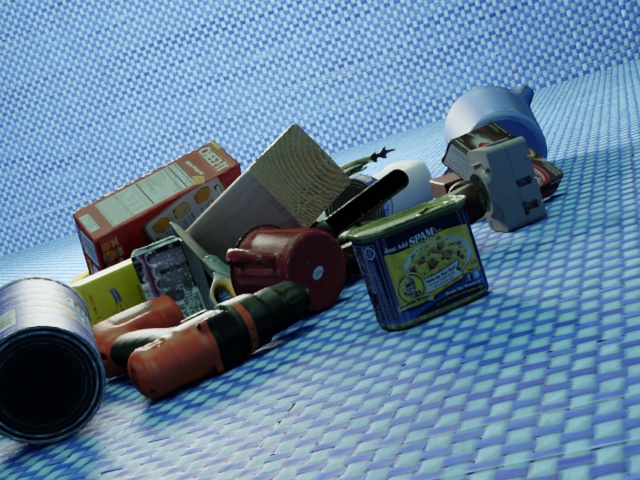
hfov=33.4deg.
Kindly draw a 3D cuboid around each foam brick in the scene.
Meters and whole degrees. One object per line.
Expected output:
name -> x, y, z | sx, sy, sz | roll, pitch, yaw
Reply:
foam brick -> 0.172, -0.054, 1.297 | 0.051, 0.053, 0.078 | -19, 9, -5

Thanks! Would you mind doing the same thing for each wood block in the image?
wood block -> -0.066, -0.032, 1.189 | 0.090, 0.090, 0.206 | -48, 7, -34

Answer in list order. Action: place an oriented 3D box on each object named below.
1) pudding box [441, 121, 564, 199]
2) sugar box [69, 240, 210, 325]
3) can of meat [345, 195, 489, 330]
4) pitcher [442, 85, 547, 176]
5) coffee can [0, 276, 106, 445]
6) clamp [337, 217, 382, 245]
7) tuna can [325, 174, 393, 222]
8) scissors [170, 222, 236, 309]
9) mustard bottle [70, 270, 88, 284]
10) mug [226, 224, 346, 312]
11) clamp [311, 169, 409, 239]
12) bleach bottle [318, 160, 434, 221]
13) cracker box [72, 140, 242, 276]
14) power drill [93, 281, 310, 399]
pudding box -> 0.211, -0.083, 1.233 | 0.114, 0.039, 0.089 | 39, 42, 25
sugar box -> -0.195, 0.066, 1.164 | 0.048, 0.093, 0.175 | -11, 11, 41
can of meat -> 0.083, 0.018, 0.883 | 0.102, 0.084, 0.057 | -21, 8, -17
pitcher -> 0.232, -0.125, 1.444 | 0.145, 0.149, 0.242 | -2, 13, 6
coffee can -> -0.241, 0.099, 0.913 | 0.102, 0.103, 0.140 | -20, 19, -11
clamp -> 0.037, -0.004, 1.315 | 0.171, 0.039, 0.120 | -12, 14, 14
tuna can -> 0.050, -0.040, 1.364 | 0.086, 0.086, 0.033 | -13, 8, 35
scissors -> -0.095, 0.029, 1.155 | 0.096, 0.016, 0.202 | -6, 34, -18
mustard bottle -> -0.278, 0.040, 1.517 | 0.192, 0.058, 0.096 | -30, 1, 41
mug -> -0.037, 0.026, 1.045 | 0.117, 0.093, 0.082 | 20, -13, -39
clamp -> -0.008, 0.001, 1.191 | 0.210, 0.036, 0.164 | -36, -1, 37
bleach bottle -> 0.037, -0.037, 1.468 | 0.250, 0.068, 0.103 | -25, 10, -29
cracker box -> -0.201, -0.012, 1.378 | 0.213, 0.164, 0.072 | -31, 54, -22
power drill -> -0.121, 0.085, 0.991 | 0.184, 0.057, 0.188 | -24, 9, -33
